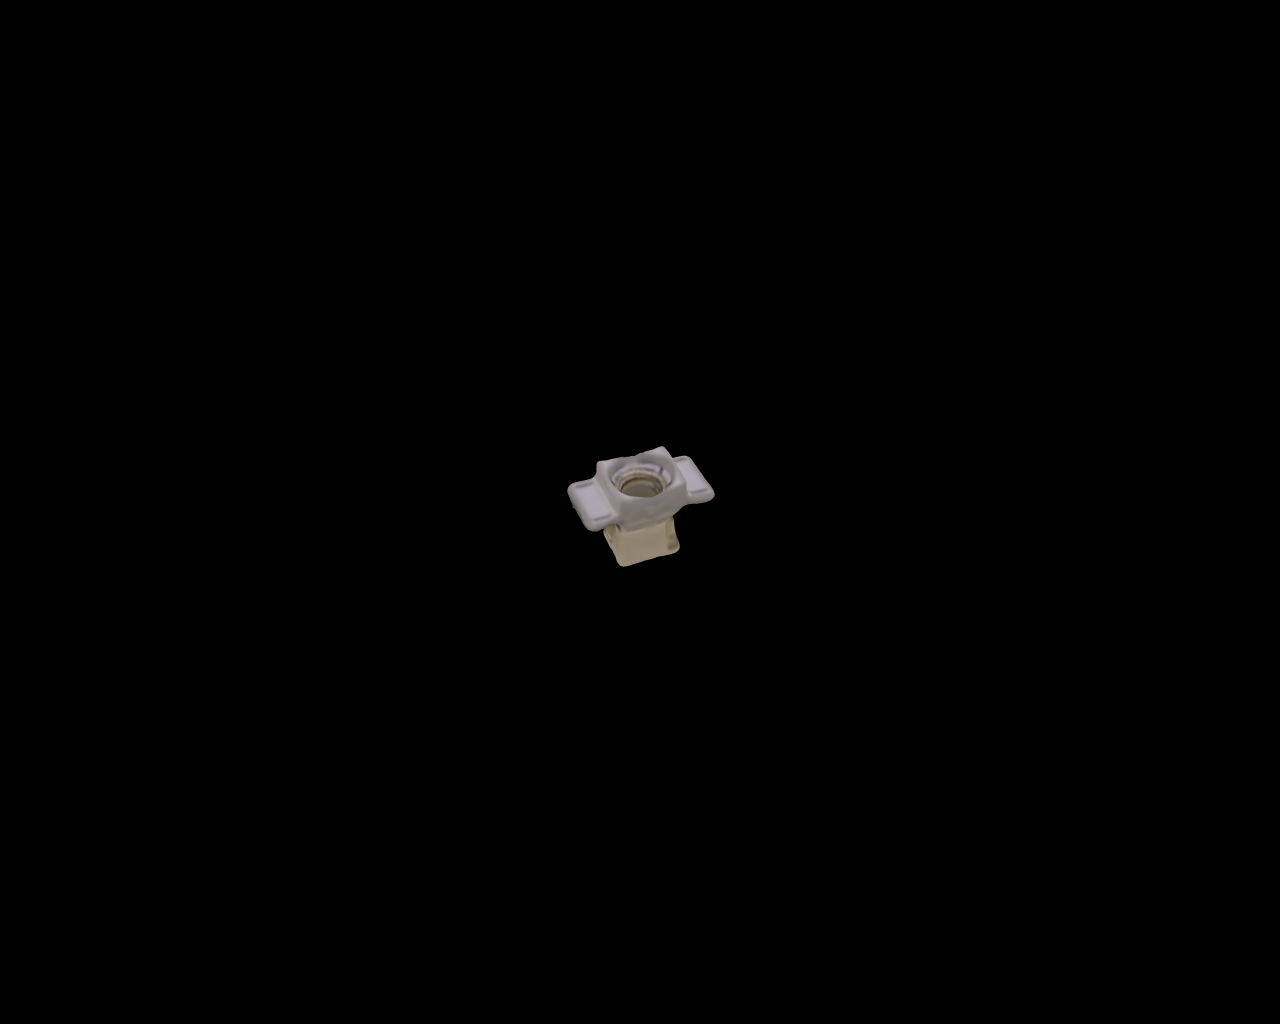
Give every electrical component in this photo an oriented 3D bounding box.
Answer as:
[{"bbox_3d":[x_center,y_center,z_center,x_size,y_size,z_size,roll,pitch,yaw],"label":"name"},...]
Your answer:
[{"bbox_3d":[0.001,-0.003,0.650,0.081,0.063,0.042,-14,44,-15],"label":"electrical component"}]
